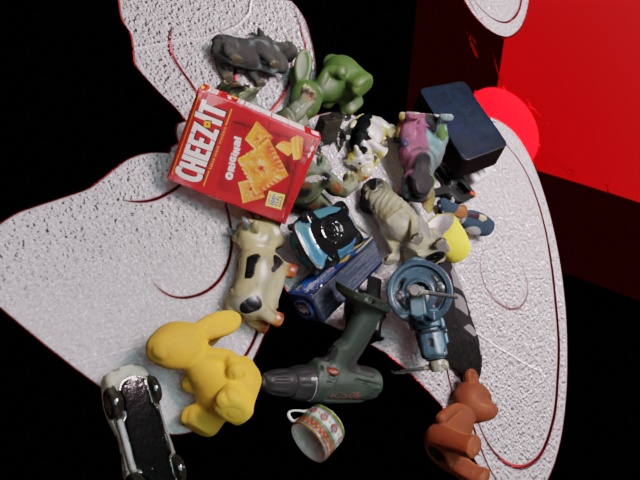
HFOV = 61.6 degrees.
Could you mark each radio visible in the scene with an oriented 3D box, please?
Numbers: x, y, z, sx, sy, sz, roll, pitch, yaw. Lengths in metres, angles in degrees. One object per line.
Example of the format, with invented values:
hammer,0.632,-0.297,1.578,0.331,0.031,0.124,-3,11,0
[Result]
radio,0.333,-0.270,1.286,0.131,0.073,0.230,-17,65,-15

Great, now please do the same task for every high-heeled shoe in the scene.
high-heeled shoe,0.288,0.163,1.141,0.248,0.086,0.145,68,26,-8

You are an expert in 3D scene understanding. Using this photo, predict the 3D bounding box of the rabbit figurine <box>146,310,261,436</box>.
rabbit figurine,-0.168,0.175,0.787,0.173,0.122,0.162,41,45,-17

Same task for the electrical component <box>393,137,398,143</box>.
electrical component,0.216,-0.222,1.276,0.094,0.021,0.063,-3,73,-35

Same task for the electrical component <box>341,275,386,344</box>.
electrical component,0.087,0.130,1.022,0.075,0.048,0.119,20,60,-26

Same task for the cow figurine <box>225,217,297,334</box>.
cow figurine,-0.108,0.045,0.914,0.127,0.085,0.195,30,57,-27

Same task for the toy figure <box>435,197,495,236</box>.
toy figure,0.337,-0.054,1.253,0.154,0.064,0.058,20,38,-20

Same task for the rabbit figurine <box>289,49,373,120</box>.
rabbit figurine,0.001,-0.322,1.125,0.170,0.121,0.159,-35,88,-23

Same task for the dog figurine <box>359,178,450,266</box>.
dog figurine,0.175,-0.039,1.121,0.172,0.121,0.191,30,32,-48

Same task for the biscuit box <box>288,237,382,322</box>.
biscuit box,0.032,0.069,0.996,0.203,0.059,0.062,-39,117,-38

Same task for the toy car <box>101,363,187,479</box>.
toy car,-0.244,0.272,0.742,0.073,0.056,0.201,-12,78,-42

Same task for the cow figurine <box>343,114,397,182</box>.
cow figurine,0.096,-0.205,1.161,0.098,0.068,0.167,33,52,-10

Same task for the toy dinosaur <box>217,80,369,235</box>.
toy dinosaur,-0.058,-0.143,1.012,0.192,0.131,0.404,-33,98,-20

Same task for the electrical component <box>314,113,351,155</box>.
electrical component,0.022,-0.222,1.124,0.102,0.078,0.045,-16,54,-43

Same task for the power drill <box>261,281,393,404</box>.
power drill,0.028,0.179,0.903,0.232,0.086,0.207,22,85,-31

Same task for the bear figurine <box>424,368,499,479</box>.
bear figurine,0.288,0.347,1.015,0.196,0.132,0.120,-33,116,-34

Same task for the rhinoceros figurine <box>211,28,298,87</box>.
rhinoceros figurine,-0.130,-0.375,1.091,0.190,0.073,0.112,-10,65,-34

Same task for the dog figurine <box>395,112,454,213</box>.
dog figurine,0.216,-0.173,1.191,0.108,0.191,0.219,7,102,-2

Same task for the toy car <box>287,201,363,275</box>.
toy car,-0.002,-0.003,0.982,0.161,0.103,0.109,-32,94,-47

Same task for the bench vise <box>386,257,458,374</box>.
bench vise,0.183,0.130,0.970,0.240,0.129,0.223,43,47,-71
